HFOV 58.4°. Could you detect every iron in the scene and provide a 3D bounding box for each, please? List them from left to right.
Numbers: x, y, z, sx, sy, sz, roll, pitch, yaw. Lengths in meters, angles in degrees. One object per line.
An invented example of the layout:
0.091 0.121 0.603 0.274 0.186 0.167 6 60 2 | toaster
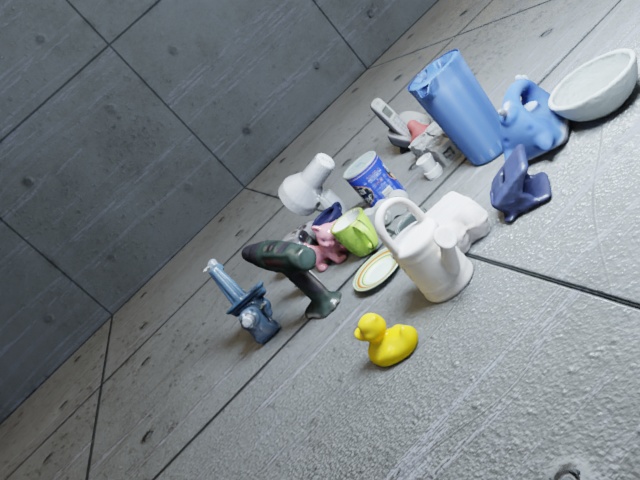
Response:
0.420 -0.264 1.160 0.118 0.142 0.258 -26 25 42 | iron

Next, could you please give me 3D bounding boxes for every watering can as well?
0.174 0.006 0.981 0.172 0.194 0.101 -23 26 45 | watering can

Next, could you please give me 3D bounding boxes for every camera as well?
-0.066 0.021 1.601 0.136 0.101 0.143 -29 23 36 | camera

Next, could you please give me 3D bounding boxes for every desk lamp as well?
0.019 -0.125 1.570 0.203 0.214 0.118 -31 22 33 | desk lamp

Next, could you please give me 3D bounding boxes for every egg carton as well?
0.258 -0.034 1.096 0.107 0.069 0.150 -42 18 2 | egg carton

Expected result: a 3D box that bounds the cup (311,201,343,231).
0.044 -0.037 1.513 0.091 0.095 0.118 -22 27 47 | cup

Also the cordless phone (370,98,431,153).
0.236 -0.368 1.709 0.094 0.185 0.148 -24 26 45 | cordless phone

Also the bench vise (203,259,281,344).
-0.187 0.136 1.403 0.121 0.220 0.207 -47 19 -12 | bench vise

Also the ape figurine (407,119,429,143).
0.282 -0.304 1.620 0.078 0.092 0.076 -41 18 7 | ape figurine

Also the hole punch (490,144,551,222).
0.347 -0.103 1.029 0.101 0.091 0.109 -32 21 30 | hole punch

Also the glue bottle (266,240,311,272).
-0.075 0.061 1.413 0.037 0.173 0.078 -51 20 -23 | glue bottle

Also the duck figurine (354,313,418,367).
0.104 0.157 0.960 0.104 0.086 0.077 -26 24 41 | duck figurine

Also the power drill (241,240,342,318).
-0.059 0.080 1.279 0.229 0.209 0.076 -14 34 56 | power drill

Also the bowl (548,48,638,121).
0.524 -0.278 1.079 0.167 0.075 0.167 -38 19 16 | bowl

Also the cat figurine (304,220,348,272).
0.013 0.005 1.444 0.127 0.118 0.067 -28 23 38 | cat figurine
